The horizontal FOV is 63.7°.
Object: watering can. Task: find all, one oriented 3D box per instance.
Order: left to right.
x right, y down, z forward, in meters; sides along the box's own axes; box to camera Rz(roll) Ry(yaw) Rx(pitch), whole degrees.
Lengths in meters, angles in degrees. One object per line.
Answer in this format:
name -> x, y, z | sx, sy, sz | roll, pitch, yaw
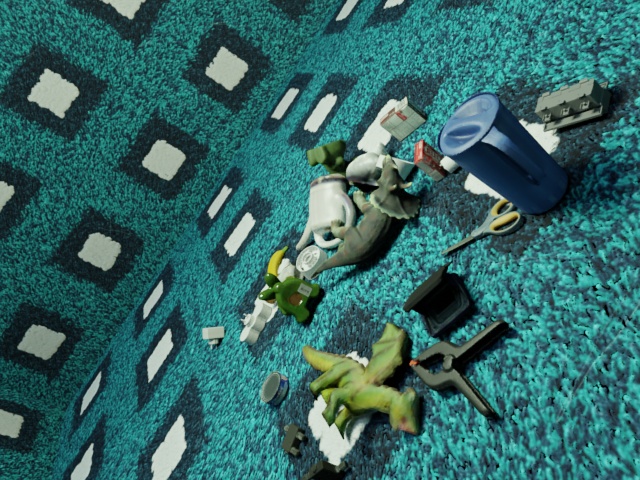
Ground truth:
watering can -> 0.005, -0.081, 1.604 | 0.345, 0.104, 0.226 | -17, 71, 58

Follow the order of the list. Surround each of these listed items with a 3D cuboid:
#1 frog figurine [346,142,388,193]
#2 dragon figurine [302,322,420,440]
frog figurine -> 0.148, -0.229, 1.536 | 0.136, 0.122, 0.161 | 112, 173, -76
dragon figurine -> 0.092, 0.275, 1.108 | 0.243, 0.120, 0.417 | -37, 29, 1
